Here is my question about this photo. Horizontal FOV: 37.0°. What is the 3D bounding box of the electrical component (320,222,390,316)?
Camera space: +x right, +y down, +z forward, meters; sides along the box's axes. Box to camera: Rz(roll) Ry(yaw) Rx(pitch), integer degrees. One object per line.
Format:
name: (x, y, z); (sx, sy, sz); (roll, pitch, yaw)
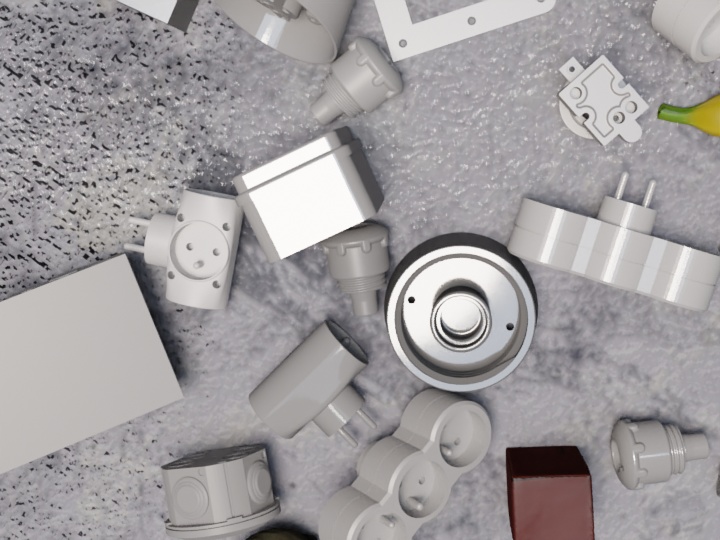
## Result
electrical component: (0.000, 0.000, 0.739); (0.048, 0.048, 0.062); (-7, 103, 6)

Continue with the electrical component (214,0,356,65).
electrical component: (-0.050, -0.182, 0.698); (0.099, 0.099, 0.064); (25, 92, 2)

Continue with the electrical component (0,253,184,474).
electrical component: (-0.229, 0.070, 0.735); (0.186, 0.060, 0.105); (-22, 98, -10)

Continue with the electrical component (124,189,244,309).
electrical component: (-0.125, -0.018, 0.747); (0.079, 0.044, 0.077); (11, 97, 4)

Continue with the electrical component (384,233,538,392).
electrical component: (0.068, 0.031, 0.727); (0.108, 0.060, 0.108); (1, 96, 5)

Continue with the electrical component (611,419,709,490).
electrical component: (0.205, 0.123, 0.734); (0.062, 0.048, 0.048); (-7, 96, -1)

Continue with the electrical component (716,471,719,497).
electrical component: (0.278, 0.150, 0.732); (0.065, 0.044, 0.044); (23, 98, 7)

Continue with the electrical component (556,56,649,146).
electrical component: (0.156, -0.110, 0.705); (0.048, 0.055, 0.066); (-42, 91, 8)

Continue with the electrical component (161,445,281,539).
electrical component: (-0.098, 0.154, 0.747); (0.080, 0.080, 0.051); (-10, 90, 6)

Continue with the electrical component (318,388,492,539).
electrical component: (0.022, 0.139, 0.739); (0.138, 0.074, 0.052); (-49, 119, -16)

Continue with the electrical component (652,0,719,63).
electrical component: (0.239, -0.206, 0.690); (0.138, 0.052, 0.073); (-47, 58, 11)

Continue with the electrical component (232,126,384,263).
electrical component: (-0.032, -0.052, 0.700); (0.078, 0.113, 0.057); (-25, 97, 8)

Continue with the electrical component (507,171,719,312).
electrical component: (0.175, -0.027, 0.714); (0.138, 0.052, 0.073); (17, 98, 3)

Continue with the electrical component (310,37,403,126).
electrical component: (-0.005, -0.123, 0.725); (0.062, 0.048, 0.048); (-38, 92, 15)

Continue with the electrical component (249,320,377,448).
electrical component: (-0.023, 0.089, 0.750); (0.077, 0.044, 0.079); (-45, 91, 8)
